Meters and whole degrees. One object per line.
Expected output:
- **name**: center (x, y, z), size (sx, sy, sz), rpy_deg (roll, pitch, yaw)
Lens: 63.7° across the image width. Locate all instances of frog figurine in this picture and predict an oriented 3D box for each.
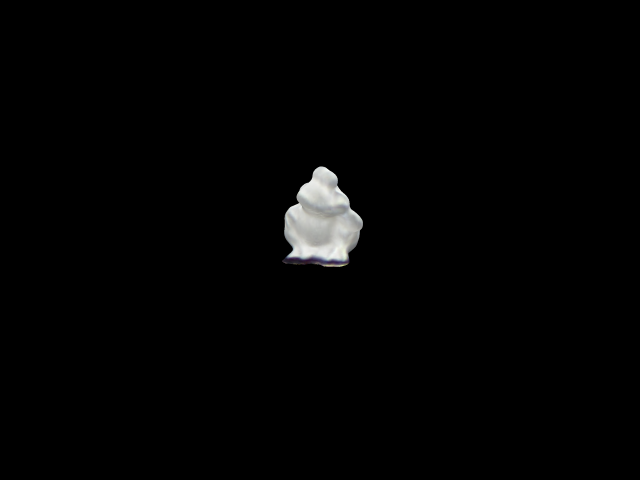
- **frog figurine**: center (0.003, -0.043, 0.850), size (0.138, 0.158, 0.123), rpy_deg (8, 13, 39)
